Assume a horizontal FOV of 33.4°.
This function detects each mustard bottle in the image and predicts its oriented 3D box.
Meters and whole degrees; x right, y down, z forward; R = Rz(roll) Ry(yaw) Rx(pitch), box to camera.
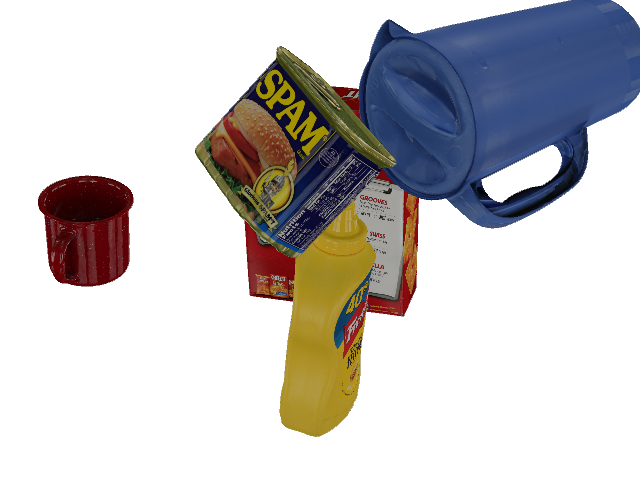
[{"bbox_3d":[0.007,0.052,0.821,0.058,0.192,0.096,17,35,16],"label":"mustard bottle"}]

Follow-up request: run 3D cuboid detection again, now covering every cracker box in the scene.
[{"bbox_3d":[0.011,-0.041,1.040,0.164,0.214,0.072,7,29,16],"label":"cracker box"}]

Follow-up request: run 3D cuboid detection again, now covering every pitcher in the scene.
[{"bbox_3d":[0.166,-0.120,0.895,0.242,0.149,0.145,-22,35,-33],"label":"pitcher"}]

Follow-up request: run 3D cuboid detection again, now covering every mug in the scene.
[{"bbox_3d":[-0.237,-0.001,1.065,0.093,0.081,0.117,10,34,8],"label":"mug"}]

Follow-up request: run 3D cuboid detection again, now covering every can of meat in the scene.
[{"bbox_3d":[-0.018,-0.052,0.641,0.057,0.084,0.102,27,21,-51],"label":"can of meat"}]
